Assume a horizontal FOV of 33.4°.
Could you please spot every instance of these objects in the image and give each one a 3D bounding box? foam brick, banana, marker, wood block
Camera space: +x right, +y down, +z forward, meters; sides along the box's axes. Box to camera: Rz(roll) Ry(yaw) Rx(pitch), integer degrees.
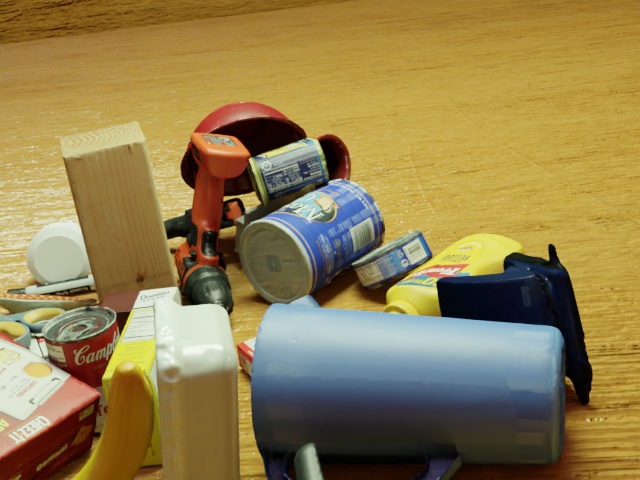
[{"bbox_3d":[-0.191,0.087,1.141,0.078,0.051,0.053,-5,23,8],"label":"foam brick"},{"bbox_3d":[-0.171,0.171,0.816,0.069,0.198,0.037,21,29,-37],"label":"banana"},{"bbox_3d":[-0.325,0.060,1.300,0.121,0.020,0.020,-10,22,-3],"label":"marker"},{"bbox_3d":[-0.223,-0.017,1.198,0.090,0.206,0.090,-13,22,-11],"label":"wood block"}]

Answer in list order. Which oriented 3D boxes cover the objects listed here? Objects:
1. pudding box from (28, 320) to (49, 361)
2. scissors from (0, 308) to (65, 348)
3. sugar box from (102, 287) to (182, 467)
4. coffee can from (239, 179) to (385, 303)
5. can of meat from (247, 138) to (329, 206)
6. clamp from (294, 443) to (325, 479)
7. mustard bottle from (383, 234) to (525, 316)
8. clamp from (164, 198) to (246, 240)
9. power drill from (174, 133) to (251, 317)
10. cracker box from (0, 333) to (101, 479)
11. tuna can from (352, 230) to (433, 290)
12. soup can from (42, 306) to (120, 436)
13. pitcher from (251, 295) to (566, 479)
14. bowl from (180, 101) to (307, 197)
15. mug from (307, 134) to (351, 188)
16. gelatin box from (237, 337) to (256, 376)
[{"bbox_3d":[-0.299,0.120,1.118,0.090,0.039,0.114,-18,21,-17],"label":"pudding box"},{"bbox_3d":[-0.337,0.083,1.157,0.096,0.016,0.202,-19,20,-25],"label":"scissors"},{"bbox_3d":[-0.155,0.121,0.984,0.048,0.093,0.176,-8,21,2],"label":"sugar box"},{"bbox_3d":[-0.008,0.001,1.210,0.103,0.103,0.140,10,28,39],"label":"coffee can"},{"bbox_3d":[-0.040,-0.084,1.263,0.084,0.057,0.102,-19,10,-6],"label":"can of meat"},{"bbox_3d":[0.007,0.210,0.738,0.120,0.039,0.171,17,36,24],"label":"clamp"},{"bbox_3d":[0.124,0.054,1.089,0.096,0.058,0.191,2,24,44],"label":"mustard bottle"},{"bbox_3d":[-0.166,-0.022,1.372,0.164,0.036,0.210,-23,10,-26],"label":"clamp"},{"bbox_3d":[-0.122,-0.017,1.195,0.057,0.188,0.184,5,17,-20],"label":"power drill"},{"bbox_3d":[-0.327,0.145,0.926,0.214,0.072,0.163,26,31,22],"label":"cracker box"},{"bbox_3d":[0.080,0.022,1.174,0.086,0.034,0.086,-27,2,1],"label":"tuna can"},{"bbox_3d":[-0.213,0.122,0.991,0.068,0.102,0.068,-7,22,3],"label":"soup can"},{"bbox_3d":[0.071,0.129,0.854,0.243,0.149,0.145,1,8,15],"label":"pitcher"},{"bbox_3d":[-0.099,-0.121,1.316,0.162,0.162,0.055,-13,61,-10],"label":"bowl"},{"bbox_3d":[-0.008,-0.100,1.503,0.082,0.093,0.117,6,-5,44],"label":"mug"},{"bbox_3d":[-0.027,0.112,1.042,0.089,0.030,0.073,-17,22,-22],"label":"gelatin box"}]
